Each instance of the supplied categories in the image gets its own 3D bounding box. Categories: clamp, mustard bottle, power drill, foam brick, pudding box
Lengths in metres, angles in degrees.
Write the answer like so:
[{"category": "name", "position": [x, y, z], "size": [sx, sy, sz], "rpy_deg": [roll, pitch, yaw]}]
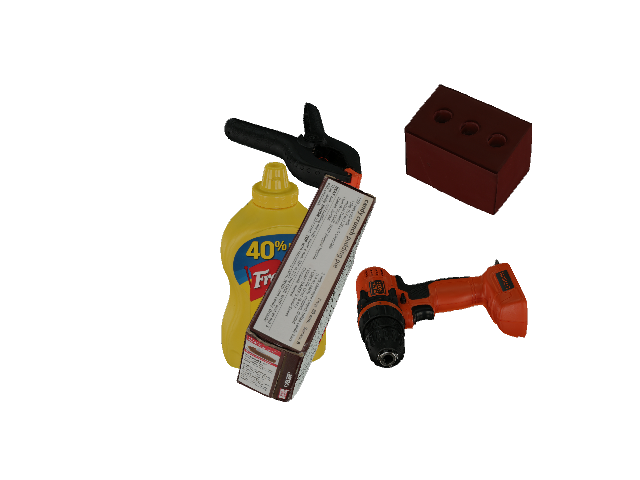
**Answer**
[{"category": "clamp", "position": [-0.023, -0.096, 1.137], "size": [0.120, 0.039, 0.172], "rpy_deg": [-15, 38, -23]}, {"category": "mustard bottle", "position": [-0.041, 0.022, 0.963], "size": [0.096, 0.192, 0.058], "rpy_deg": [-3, 24, -11]}, {"category": "power drill", "position": [0.134, 0.080, 1.207], "size": [0.187, 0.057, 0.184], "rpy_deg": [-3, 27, -1]}, {"category": "foam brick", "position": [0.106, -0.065, 0.769], "size": [0.078, 0.053, 0.051], "rpy_deg": [27, -29, 22]}, {"category": "pudding box", "position": [-0.009, 0.030, 0.635], "size": [0.039, 0.113, 0.090], "rpy_deg": [22, -27, 4]}]
